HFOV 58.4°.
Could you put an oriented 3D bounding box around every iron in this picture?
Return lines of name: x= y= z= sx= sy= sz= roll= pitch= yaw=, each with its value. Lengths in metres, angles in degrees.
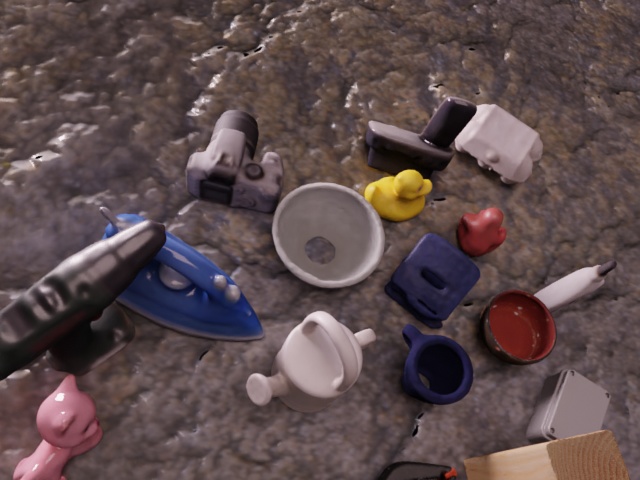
iron: x=-0.178 y=0.045 z=0.747 sx=0.258 sy=0.141 sz=0.119 roll=28 pitch=62 yaw=1

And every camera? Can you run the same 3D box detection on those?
camera: x=-0.119 y=-0.129 z=0.867 sx=0.143 sy=0.100 sz=0.137 roll=13 pitch=63 yaw=-7

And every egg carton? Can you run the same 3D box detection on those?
egg carton: x=0.313 y=-0.169 z=1.007 sx=0.150 sy=0.069 sz=0.107 roll=35 pitch=62 yaw=4

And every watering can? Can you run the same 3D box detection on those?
watering can: x=-0.004 y=0.154 z=0.708 sx=0.101 sy=0.194 sz=0.173 roll=40 pitch=63 yaw=7

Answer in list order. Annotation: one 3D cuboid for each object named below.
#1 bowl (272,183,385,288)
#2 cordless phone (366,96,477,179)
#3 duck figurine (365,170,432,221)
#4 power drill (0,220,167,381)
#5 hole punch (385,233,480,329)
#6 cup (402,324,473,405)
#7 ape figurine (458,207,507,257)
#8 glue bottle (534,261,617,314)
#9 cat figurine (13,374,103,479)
bowl: x=0.008 y=0.003 z=0.850 sx=0.167 sy=0.074 sz=0.167 roll=5 pitch=64 yaw=-11
cordless phone: x=0.157 y=-0.181 z=0.910 sx=0.147 sy=0.185 sz=0.094 roll=14 pitch=63 yaw=-7
duck figurine: x=0.128 y=-0.080 z=0.911 sx=0.105 sy=0.086 sz=0.077 roll=2 pitch=65 yaw=-12
power drill: x=-0.276 y=0.082 z=0.669 sx=0.230 sy=0.208 sz=0.075 roll=-38 pitch=78 yaw=-26
hole punch: x=0.168 y=0.062 z=0.851 sx=0.108 sy=0.091 sz=0.101 roll=38 pitch=63 yaw=6
cup: x=0.142 y=0.176 z=0.789 sx=0.092 sy=0.095 sz=0.117 roll=-31 pitch=76 yaw=-24
ape figurine: x=0.263 y=-0.020 z=0.912 sx=0.077 sy=0.092 sz=0.076 roll=40 pitch=63 yaw=7
glue bottle: x=0.383 y=0.068 z=0.854 sx=0.078 sy=0.173 sz=0.037 roll=-16 pitch=70 yaw=-20
cat figurine: x=-0.297 y=0.224 z=0.648 sx=0.067 sy=0.117 sz=0.128 roll=28 pitch=62 yaw=1
